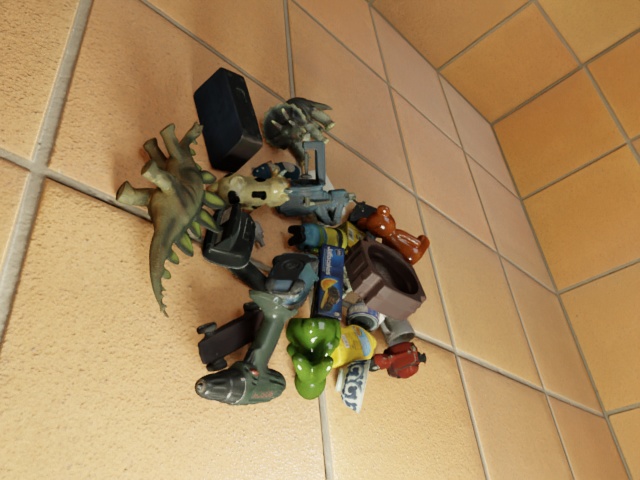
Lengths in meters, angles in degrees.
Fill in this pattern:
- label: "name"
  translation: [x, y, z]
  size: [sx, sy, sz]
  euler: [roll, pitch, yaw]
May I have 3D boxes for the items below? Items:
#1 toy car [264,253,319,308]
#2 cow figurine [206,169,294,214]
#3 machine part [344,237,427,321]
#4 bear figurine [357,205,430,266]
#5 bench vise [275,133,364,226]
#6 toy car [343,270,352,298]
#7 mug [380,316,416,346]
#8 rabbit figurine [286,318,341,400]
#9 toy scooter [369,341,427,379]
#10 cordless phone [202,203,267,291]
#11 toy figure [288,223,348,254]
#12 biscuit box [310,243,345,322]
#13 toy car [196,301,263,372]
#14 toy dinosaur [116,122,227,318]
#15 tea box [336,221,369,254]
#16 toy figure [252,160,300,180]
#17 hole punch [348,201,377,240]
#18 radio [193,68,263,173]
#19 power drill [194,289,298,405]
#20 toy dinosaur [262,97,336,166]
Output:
- label: "toy car"
  translation: [-0.060, 0.101, 1.207]
  size: [0.162, 0.109, 0.102]
  euler: [-69, 157, -56]
- label: "cow figurine"
  translation: [-0.150, -0.116, 1.252]
  size: [0.195, 0.127, 0.085]
  euler: [2, 64, -50]
- label: "machine part"
  translation: [0.165, 0.101, 1.391]
  size: [0.201, 0.087, 0.201]
  euler: [24, 30, -29]
- label: "bear figurine"
  translation: [0.208, -0.014, 1.532]
  size: [0.196, 0.120, 0.132]
  euler: [50, 27, -3]
- label: "bench vise"
  translation: [-0.009, -0.154, 1.380]
  size: [0.129, 0.224, 0.240]
  euler: [-116, -156, -73]
- label: "toy car"
  translation: [0.052, 0.110, 1.394]
  size: [0.073, 0.056, 0.202]
  euler: [59, 33, 2]
- label: "mug"
  translation: [0.195, 0.228, 1.473]
  size: [0.109, 0.081, 0.107]
  euler: [15, 40, -41]
- label: "rabbit figurine"
  translation: [-0.010, 0.247, 1.116]
  size: [0.159, 0.121, 0.170]
  euler: [121, -30, -80]
- label: "toy scooter"
  translation: [0.214, 0.303, 1.373]
  size: [0.183, 0.135, 0.075]
  euler: [20, 46, -46]
- label: "cordless phone"
  translation: [-0.164, 0.023, 1.179]
  size: [0.184, 0.089, 0.147]
  euler: [48, 31, -35]
- label: "toy figure"
  translation: [-0.003, 0.000, 1.383]
  size: [0.180, 0.089, 0.082]
  euler: [13, 93, -53]
- label: "biscuit box"
  translation: [0.019, 0.107, 1.269]
  size: [0.063, 0.059, 0.203]
  euler: [13, 51, -11]
- label: "toy car"
  translation: [-0.168, 0.184, 1.041]
  size: [0.202, 0.053, 0.089]
  euler: [-22, 102, -56]
- label: "toy dinosaur"
  translation: [-0.286, -0.073, 1.060]
  size: [0.198, 0.105, 0.471]
  euler: [40, 40, -31]
- label: "tea box"
  translation: [0.110, 0.033, 1.525]
  size: [0.169, 0.068, 0.098]
  euler: [37, 38, -32]
- label: "toy figure"
  translation: [-0.117, -0.180, 1.421]
  size: [0.064, 0.057, 0.154]
  euler: [29, 20, 32]
- label: "hole punch"
  translation: [0.140, -0.046, 1.636]
  size: [0.116, 0.092, 0.142]
  euler: [26, 37, 6]
- label: "radio"
  translation: [-0.223, -0.291, 1.299]
  size: [0.073, 0.131, 0.229]
  euler: [7, 57, -49]
- label: "power drill"
  translation: [-0.120, 0.199, 0.981]
  size: [0.231, 0.086, 0.207]
  euler: [41, 57, -55]
- label: "toy dinosaur"
  translation: [-0.061, -0.360, 1.600]
  size: [0.192, 0.131, 0.405]
  euler: [44, 28, -21]
